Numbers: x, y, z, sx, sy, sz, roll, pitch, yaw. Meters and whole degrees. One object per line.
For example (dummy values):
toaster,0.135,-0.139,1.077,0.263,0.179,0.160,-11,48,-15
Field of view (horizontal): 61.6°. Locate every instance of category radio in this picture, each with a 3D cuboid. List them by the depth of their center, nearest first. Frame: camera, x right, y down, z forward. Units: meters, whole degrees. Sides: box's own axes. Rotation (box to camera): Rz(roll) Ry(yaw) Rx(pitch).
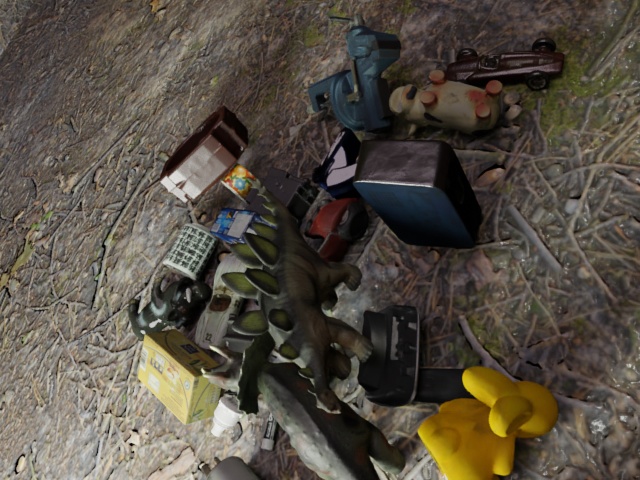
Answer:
radio,0.152,-0.062,0.795,0.131,0.229,0.073,5,71,31

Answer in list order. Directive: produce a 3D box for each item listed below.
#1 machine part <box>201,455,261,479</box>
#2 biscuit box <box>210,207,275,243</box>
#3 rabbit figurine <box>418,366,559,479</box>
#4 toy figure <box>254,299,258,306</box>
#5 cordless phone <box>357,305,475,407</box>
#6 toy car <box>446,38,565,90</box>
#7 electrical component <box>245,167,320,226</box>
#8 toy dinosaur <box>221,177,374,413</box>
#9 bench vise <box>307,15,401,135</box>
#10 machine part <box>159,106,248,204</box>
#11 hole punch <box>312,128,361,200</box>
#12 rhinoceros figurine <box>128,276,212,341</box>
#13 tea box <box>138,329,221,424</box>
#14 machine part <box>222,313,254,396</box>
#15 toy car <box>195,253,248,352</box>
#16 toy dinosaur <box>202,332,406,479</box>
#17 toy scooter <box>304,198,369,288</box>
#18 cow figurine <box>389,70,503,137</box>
machine part,-0.096,0.399,0.786,0.244,0.079,0.079,27,81,41
biscuit box,-0.148,-0.020,1.025,0.059,0.062,0.203,-63,26,-8
rabbit figurine,0.210,0.222,0.660,0.173,0.162,0.122,-25,38,-3
toy figure,-0.097,0.051,1.004,0.064,0.057,0.154,-13,52,19
cordless phone,0.153,0.166,0.773,0.184,0.088,0.146,-2,61,20
toy car,0.319,-0.305,0.946,0.202,0.053,0.089,5,63,36
electrical component,-0.085,-0.079,1.073,0.134,0.058,0.115,20,74,39
toy dinosaur,-0.040,0.057,0.806,0.105,0.198,0.472,-54,29,26
bench vise,0.050,-0.305,1.045,0.129,0.223,0.241,-32,16,-37
machine part,-0.251,-0.187,1.183,0.201,0.087,0.201,-39,26,11
hole punch,0.060,-0.120,0.961,0.092,0.142,0.115,36,94,18
rhinoceros figurine,-0.303,0.134,1.079,0.190,0.073,0.112,-32,49,14
tea box,-0.252,0.240,0.965,0.170,0.068,0.098,26,109,39
machine part,-0.129,0.198,0.920,0.084,0.039,0.138,4,85,12
toy car,-0.176,0.112,1.020,0.074,0.056,0.201,0,64,34
toy dinosaur,-0.009,0.250,0.742,0.405,0.192,0.131,30,84,42
toy scooter,-0.002,-0.003,0.963,0.135,0.075,0.184,23,82,39
cow figurine,0.214,-0.230,0.938,0.195,0.127,0.085,17,75,24
